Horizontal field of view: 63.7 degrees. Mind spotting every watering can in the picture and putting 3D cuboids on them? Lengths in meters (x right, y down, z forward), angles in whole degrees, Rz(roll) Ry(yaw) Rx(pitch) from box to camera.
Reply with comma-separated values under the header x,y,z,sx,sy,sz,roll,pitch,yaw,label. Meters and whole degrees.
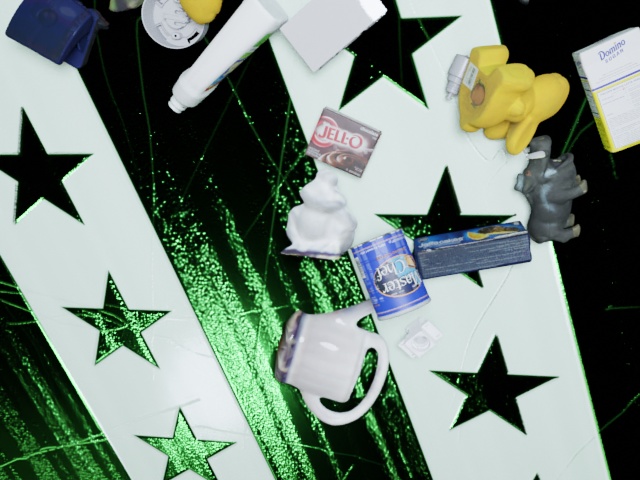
x,y,z,sx,sy,sz,roll,pitch,yaw,label
0.036,0.199,1.028,0.224,0.104,0.345,17,97,2,watering can

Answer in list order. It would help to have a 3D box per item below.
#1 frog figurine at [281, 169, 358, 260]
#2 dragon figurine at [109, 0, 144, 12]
x,y,z,sx,sy,sz,roll,pitch,yaw,label
0.003,-0.047,0.939,0.137,0.122,0.160,5,88,43,frog figurine
-0.374,-0.491,0.834,0.408,0.125,0.239,-22,114,16,dragon figurine
